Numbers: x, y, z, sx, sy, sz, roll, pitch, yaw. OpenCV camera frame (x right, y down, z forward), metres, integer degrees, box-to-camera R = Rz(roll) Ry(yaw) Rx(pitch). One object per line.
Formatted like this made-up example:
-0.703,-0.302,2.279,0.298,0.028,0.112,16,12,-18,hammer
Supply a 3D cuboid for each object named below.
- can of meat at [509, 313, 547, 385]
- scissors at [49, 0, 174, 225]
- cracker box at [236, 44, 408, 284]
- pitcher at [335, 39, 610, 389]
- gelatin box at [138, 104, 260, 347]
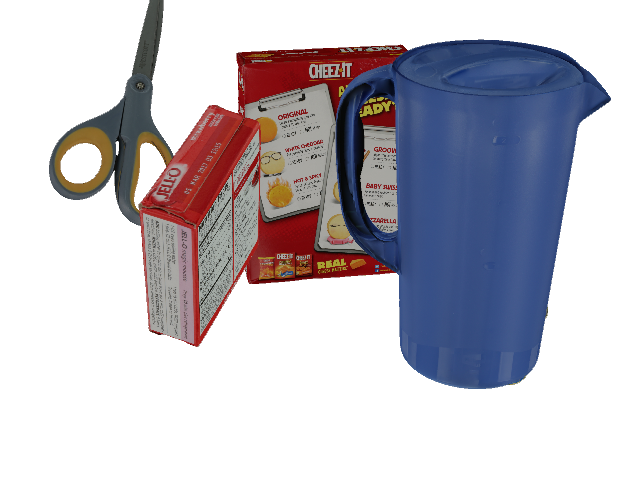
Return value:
0.160,0.080,1.017,0.102,0.084,0.057,32,57,28,can of meat
-0.148,-0.102,0.760,0.096,0.202,0.016,-2,-25,-20,scissors
0.006,-0.072,1.013,0.164,0.214,0.072,-4,21,-10,cracker box
0.105,-0.018,0.782,0.144,0.243,0.149,-20,32,-35,pitcher
-0.055,-0.006,0.499,0.030,0.089,0.073,17,49,12,gelatin box
